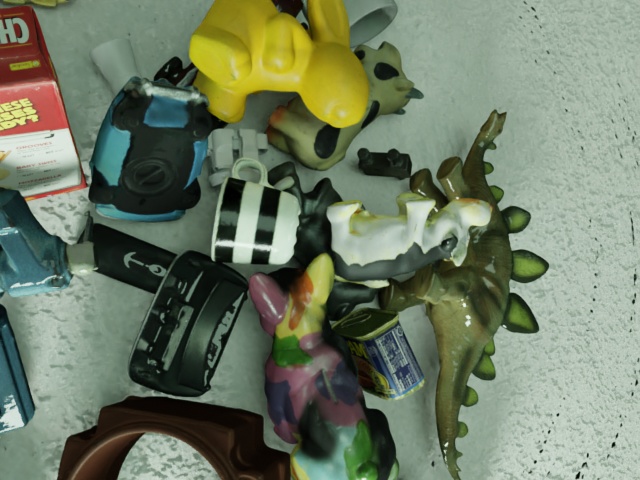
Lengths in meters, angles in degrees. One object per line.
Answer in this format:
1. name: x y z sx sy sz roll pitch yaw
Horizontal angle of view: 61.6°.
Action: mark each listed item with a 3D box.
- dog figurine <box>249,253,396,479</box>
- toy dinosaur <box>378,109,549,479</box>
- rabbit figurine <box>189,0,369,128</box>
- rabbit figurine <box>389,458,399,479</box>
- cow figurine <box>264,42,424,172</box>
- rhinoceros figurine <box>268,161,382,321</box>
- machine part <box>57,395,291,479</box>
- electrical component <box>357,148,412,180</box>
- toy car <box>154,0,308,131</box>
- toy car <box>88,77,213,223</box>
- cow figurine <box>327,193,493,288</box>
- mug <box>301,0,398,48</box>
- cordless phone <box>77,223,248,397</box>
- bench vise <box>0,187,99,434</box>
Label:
1. dog figurine: -0.006 0.128 0.543 0.108 0.192 0.219 -17 115 -15
2. toy dinosaur: 0.183 0.066 0.667 0.198 0.105 0.471 18 84 -23
3. rabbit figurine: -0.027 -0.176 0.544 0.173 0.121 0.162 25 60 2
4. rabbit figurine: 0.048 0.303 0.588 0.170 0.121 0.159 22 85 -3
5. cow figurine: 0.036 -0.162 0.638 0.127 0.085 0.195 39 71 -8
6. rhinoceros figurine: -0.001 -0.002 0.621 0.112 0.073 0.190 -24 96 -11
7. machine part: -0.136 0.252 0.484 0.201 0.087 0.201 4 81 15
8. electrical component: 0.079 -0.092 0.659 0.063 0.094 0.021 5 84 17
9. toy car: -0.097 -0.209 0.606 0.089 0.053 0.202 40 77 -12
10. toy car: -0.173 -0.100 0.535 0.109 0.161 0.103 0 44 -30
11. cow figurine: 0.093 0.001 0.556 0.167 0.068 0.098 -2 97 4
12. mug: 0.023 -0.296 0.652 0.109 0.081 0.107 -25 84 -14
13. cordless phone: -0.177 0.069 0.549 0.184 0.089 0.146 23 79 -6
14. bench vise: -0.298 0.080 0.471 0.224 0.129 0.240 -13 111 -24
